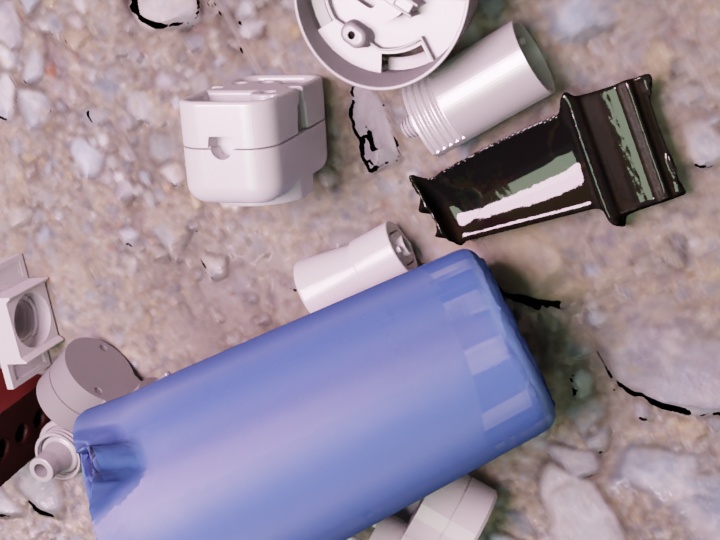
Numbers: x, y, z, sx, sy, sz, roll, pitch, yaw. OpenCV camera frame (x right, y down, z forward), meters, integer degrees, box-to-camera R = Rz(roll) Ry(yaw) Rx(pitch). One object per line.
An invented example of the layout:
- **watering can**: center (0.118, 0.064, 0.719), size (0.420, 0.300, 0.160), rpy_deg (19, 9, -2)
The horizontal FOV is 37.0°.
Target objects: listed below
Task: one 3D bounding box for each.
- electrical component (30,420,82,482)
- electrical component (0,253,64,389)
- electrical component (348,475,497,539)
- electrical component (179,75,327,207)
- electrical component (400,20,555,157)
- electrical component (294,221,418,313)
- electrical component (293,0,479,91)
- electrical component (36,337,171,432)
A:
- **electrical component**: center (-0.196, 0.119, 0.718), size (0.043, 0.062, 0.043), rpy_deg (6, 110, 17)
- **electrical component**: center (-0.240, 0.034, 0.715), size (0.064, 0.042, 0.081), rpy_deg (-3, 107, 21)
- **electrical component**: center (0.022, 0.174, 0.670), size (0.074, 0.052, 0.138), rpy_deg (29, 114, 7)
- **electrical component**: center (-0.056, -0.070, 0.588), size (0.054, 0.095, 0.059), rpy_deg (3, 109, 17)
- **electrical component**: center (0.057, -0.093, 0.571), size (0.081, 0.043, 0.043), rpy_deg (-28, 98, 25)
- **electrical component**: center (0.000, 0.000, 0.624), size (0.065, 0.044, 0.044), rpy_deg (-28, 98, 20)
- **electrical component**: center (0.015, -0.146, 0.555), size (0.099, 0.064, 0.099), rpy_deg (6, 110, 17)
- **electrical component**: center (-0.137, 0.094, 0.696), size (0.138, 0.052, 0.073), rpy_deg (44, 116, -1)
